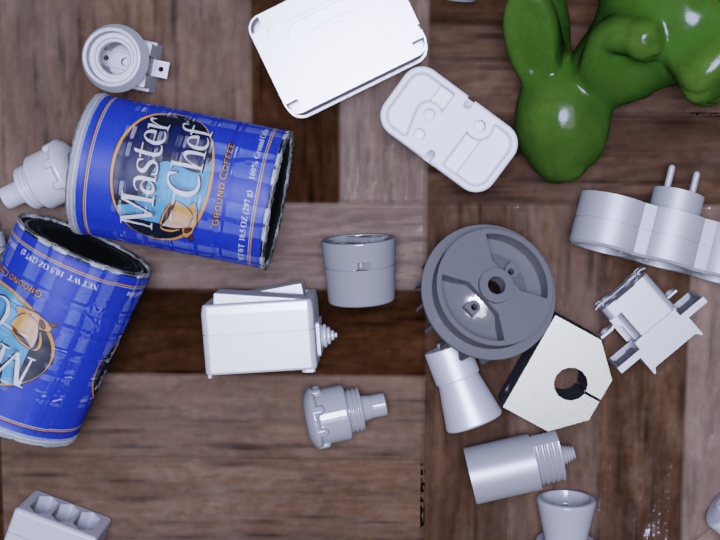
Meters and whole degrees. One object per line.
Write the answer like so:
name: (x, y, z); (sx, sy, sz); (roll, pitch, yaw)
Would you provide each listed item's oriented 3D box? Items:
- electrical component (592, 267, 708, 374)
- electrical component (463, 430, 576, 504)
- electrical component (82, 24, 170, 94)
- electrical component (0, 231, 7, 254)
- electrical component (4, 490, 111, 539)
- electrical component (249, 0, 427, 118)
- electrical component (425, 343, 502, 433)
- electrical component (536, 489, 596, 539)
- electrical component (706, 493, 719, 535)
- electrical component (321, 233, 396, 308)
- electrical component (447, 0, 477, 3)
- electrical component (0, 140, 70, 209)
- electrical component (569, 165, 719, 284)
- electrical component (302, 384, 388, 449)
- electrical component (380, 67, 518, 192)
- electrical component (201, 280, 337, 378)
electrical component: (0.212, 0.036, 0.801); (0.081, 0.042, 0.063); (-41, 92, 5)
electrical component: (0.123, 0.147, 0.814); (0.081, 0.043, 0.043); (-13, 96, 3)
electrical component: (-0.174, -0.152, 0.783); (0.066, 0.055, 0.048); (12, 96, 0)
electrical component: (-0.301, -0.029, 0.800); (0.078, 0.058, 0.057); (-32, 92, 5)
electrical component: (-0.240, 0.222, 0.831); (0.066, 0.047, 0.076); (21, 96, -1)
electrical component: (-0.015, -0.166, 0.776); (0.113, 0.057, 0.078); (-25, 95, 4)
electrical component: (0.075, 0.085, 0.811); (0.044, 0.044, 0.065); (-21, 90, 4)
electrical component: (0.157, 0.200, 0.819); (0.045, 0.045, 0.055); (0, 97, 2)
electrical component: (0.301, 0.198, 0.817); (0.078, 0.040, 0.040); (39, 96, -3)
electrical component: (0.000, 0.000, 0.797); (0.055, 0.055, 0.047); (-3, 100, 2)
electrical component: (0.052, -0.239, 0.773); (0.079, 0.044, 0.077); (10, 96, 1)
electrical component: (-0.238, -0.065, 0.801); (0.062, 0.048, 0.048); (-23, 95, 11)
electrical component: (0.229, -0.039, 0.786); (0.138, 0.052, 0.073); (15, 88, 0)
electrical component: (-0.011, 0.107, 0.814); (0.062, 0.048, 0.048); (-11, 96, -4)
electrical component: (0.063, -0.101, 0.780); (0.095, 0.059, 0.053); (36, 96, -3)
electrical component: (-0.066, 0.042, 0.798); (0.096, 0.061, 0.061); (-4, 96, 2)
